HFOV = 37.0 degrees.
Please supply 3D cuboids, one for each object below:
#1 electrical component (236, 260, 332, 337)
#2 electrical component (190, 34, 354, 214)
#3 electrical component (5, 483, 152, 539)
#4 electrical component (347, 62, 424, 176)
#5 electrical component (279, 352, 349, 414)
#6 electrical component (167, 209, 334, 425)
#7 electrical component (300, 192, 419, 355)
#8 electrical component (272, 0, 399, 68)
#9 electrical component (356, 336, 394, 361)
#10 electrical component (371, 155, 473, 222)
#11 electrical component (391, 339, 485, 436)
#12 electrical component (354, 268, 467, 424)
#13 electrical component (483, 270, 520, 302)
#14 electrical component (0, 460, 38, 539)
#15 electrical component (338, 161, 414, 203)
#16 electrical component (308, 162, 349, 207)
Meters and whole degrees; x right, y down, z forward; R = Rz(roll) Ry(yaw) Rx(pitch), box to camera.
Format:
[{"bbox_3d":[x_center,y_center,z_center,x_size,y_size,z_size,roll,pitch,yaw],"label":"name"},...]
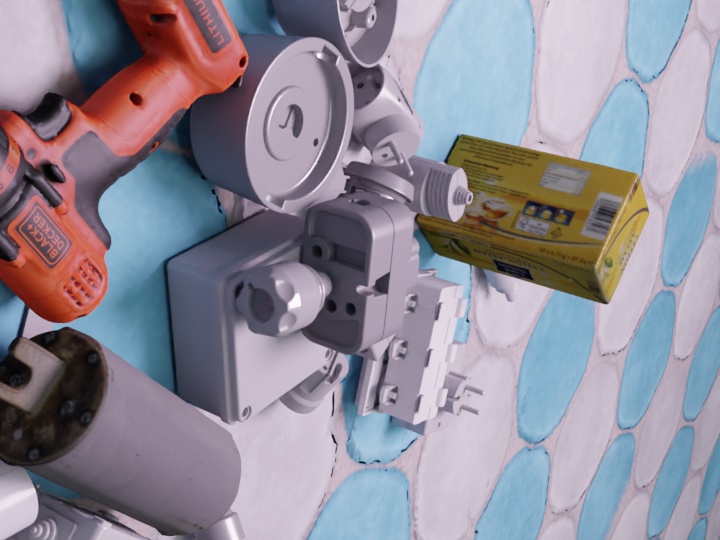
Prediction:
[{"bbox_3d":[-0.042,0.015,0.656,0.062,0.043,0.043,-19,121,-54],"label":"electrical component"},{"bbox_3d":[-0.059,-0.094,0.667,0.108,0.060,0.108,-33,132,-47],"label":"electrical component"},{"bbox_3d":[-0.167,0.172,0.632,0.061,0.062,0.096,-63,148,-14],"label":"electrical component"},{"bbox_3d":[0.019,-0.102,0.779,0.043,0.079,0.077,-30,149,12],"label":"electrical component"},{"bbox_3d":[-0.036,0.078,0.797,0.046,0.040,0.040,-45,163,31],"label":"electrical component"},{"bbox_3d":[-0.070,0.029,0.718,0.109,0.056,0.108,-33,131,-47],"label":"electrical component"},{"bbox_3d":[0.000,0.000,0.703,0.059,0.054,0.095,-22,123,-52],"label":"electrical component"},{"bbox_3d":[-0.010,-0.185,0.695,0.099,0.064,0.099,-33,132,-47],"label":"electrical component"},{"bbox_3d":[0.006,0.018,0.843,0.076,0.047,0.065,-55,146,-28],"label":"electrical component"},{"bbox_3d":[0.051,-0.065,0.838,0.043,0.081,0.043,-33,132,-47],"label":"electrical component"},{"bbox_3d":[0.079,0.109,0.978,0.047,0.076,0.083,-7,112,-56],"label":"electrical component"},{"bbox_3d":[0.044,0.063,0.910,0.079,0.063,0.121,-7,111,-57],"label":"electrical component"},{"bbox_3d":[0.143,0.007,1.062,0.035,0.035,0.061,-52,136,-30],"label":"electrical component"},{"bbox_3d":[-0.213,0.131,0.555,0.081,0.043,0.043,-25,126,-51],"label":"electrical component"},{"bbox_3d":[0.006,-0.045,0.801,0.078,0.058,0.057,27,84,-55],"label":"electrical component"},{"bbox_3d":[-0.033,-0.064,0.747,0.046,0.040,0.040,-7,111,-64],"label":"electrical component"}]
